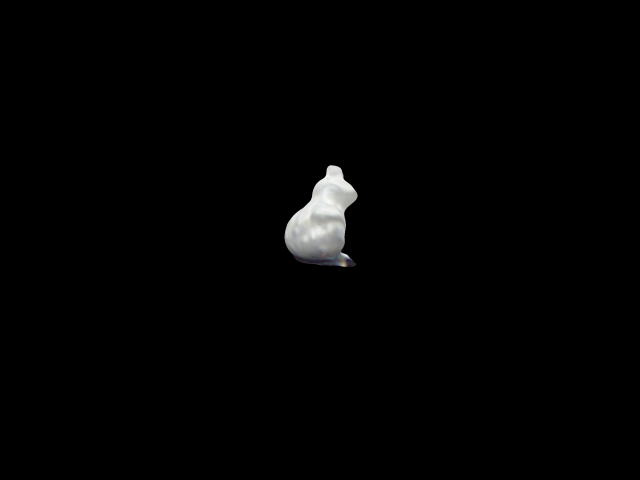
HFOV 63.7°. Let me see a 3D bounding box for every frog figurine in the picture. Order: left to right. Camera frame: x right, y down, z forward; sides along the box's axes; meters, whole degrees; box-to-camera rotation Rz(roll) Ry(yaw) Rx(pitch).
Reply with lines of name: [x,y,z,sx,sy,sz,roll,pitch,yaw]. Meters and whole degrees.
frog figurine: [0.003,-0.043,0.850,0.123,0.158,0.138,-1,9,-4]
